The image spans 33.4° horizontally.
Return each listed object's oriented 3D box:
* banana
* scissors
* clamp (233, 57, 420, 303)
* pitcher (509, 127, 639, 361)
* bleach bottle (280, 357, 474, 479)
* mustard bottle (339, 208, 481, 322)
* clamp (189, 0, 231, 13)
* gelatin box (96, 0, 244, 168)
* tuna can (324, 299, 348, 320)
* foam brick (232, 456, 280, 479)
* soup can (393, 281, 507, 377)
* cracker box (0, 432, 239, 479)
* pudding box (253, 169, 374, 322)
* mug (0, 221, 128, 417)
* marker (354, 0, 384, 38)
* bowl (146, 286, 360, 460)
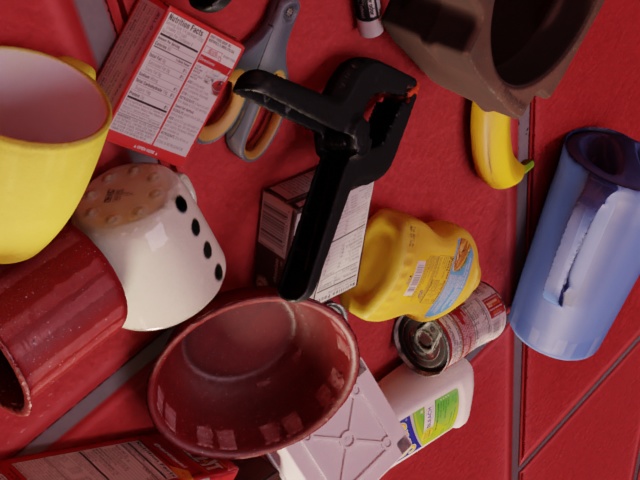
[{"bbox_3d":[0.161,-0.102,0.970,0.069,0.037,0.197,-64,154,-24],"label":"banana"},{"bbox_3d":[-0.038,-0.140,0.685,0.096,0.016,0.202,-17,131,-46],"label":"scissors"},{"bbox_3d":[0.014,-0.062,0.760,0.209,0.036,0.164,-35,125,-51],"label":"clamp"},{"bbox_3d":[0.285,0.013,1.150,0.149,0.145,0.243,3,124,-17],"label":"pitcher"},{"bbox_3d":[0.046,0.199,1.056,0.250,0.068,0.102,-30,139,-32],"label":"bleach bottle"},{"bbox_3d":[0.096,0.027,0.972,0.191,0.058,0.096,8,106,-55],"label":"mustard bottle"},{"bbox_3d":[-0.026,-0.222,0.609,0.171,0.039,0.120,-48,153,-24],"label":"clamp"},{"bbox_3d":[-0.094,-0.095,0.638,0.073,0.030,0.089,17,104,-55],"label":"gelatin box"},{"bbox_3d":[-0.018,0.082,0.892,0.086,0.034,0.086,-33,141,-32],"label":"tuna can"},{"bbox_3d":[-0.080,0.220,0.914,0.078,0.051,0.053,-29,138,-36],"label":"foam brick"},{"bbox_3d":[0.131,0.086,1.061,0.102,0.069,0.068,-23,135,-42],"label":"soup can"},{"bbox_3d":[-0.178,0.229,0.776,0.213,0.072,0.164,2,118,-55],"label":"cracker box"},{"bbox_3d":[-0.006,0.001,0.833,0.089,0.039,0.113,-26,139,-39],"label":"pudding box"},{"bbox_3d":[-0.169,0.044,0.619,0.081,0.093,0.117,-40,175,-33],"label":"mug"},{"bbox_3d":[0.028,-0.190,0.726,0.020,0.020,0.121,-42,145,-22],"label":"marker"},{"bbox_3d":[-0.054,0.089,0.796,0.162,0.055,0.162,-10,129,-13],"label":"bowl"}]
